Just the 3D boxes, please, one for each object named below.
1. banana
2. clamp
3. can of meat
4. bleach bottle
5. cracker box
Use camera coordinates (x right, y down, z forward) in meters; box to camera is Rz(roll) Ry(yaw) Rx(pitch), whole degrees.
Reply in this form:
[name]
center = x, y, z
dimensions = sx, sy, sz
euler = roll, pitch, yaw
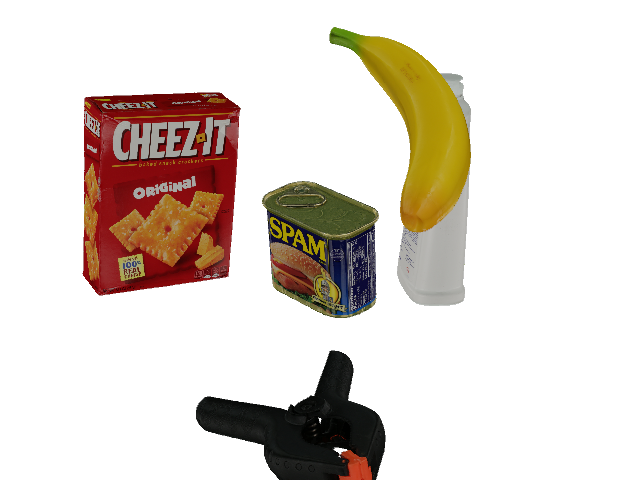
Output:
[banana]
center = 0.060, -0.074, 0.681
dimensions = 0.069, 0.037, 0.198
euler = -9, 44, -10
[clamp]
center = -0.017, 0.126, 0.714
dimensions = 0.120, 0.039, 0.171
euler = -21, 18, -7
[can of meat]
center = 0.001, 0.008, 0.891
dimensions = 0.057, 0.084, 0.102
euler = -27, 37, -36
[bleach bottle]
center = 0.134, -0.059, 1.198
dimensions = 0.068, 0.251, 0.102
euler = -1, 24, -12
[cracker box]
center = -0.180, -0.054, 1.207
dimensions = 0.163, 0.214, 0.072
euler = -7, 25, -28
